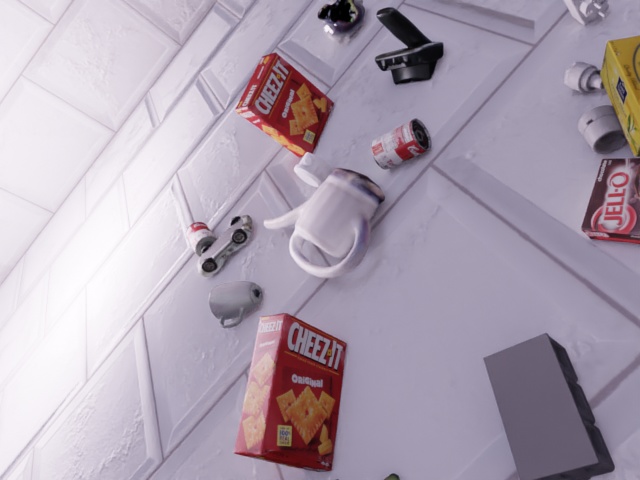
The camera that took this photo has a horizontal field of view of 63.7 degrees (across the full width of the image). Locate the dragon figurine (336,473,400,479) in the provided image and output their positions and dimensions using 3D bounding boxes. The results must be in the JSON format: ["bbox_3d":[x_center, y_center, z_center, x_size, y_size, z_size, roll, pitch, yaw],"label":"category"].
[{"bbox_3d":[0.035,0.461,0.656,0.406,0.121,0.248,-43,47,19],"label":"dragon figurine"}]

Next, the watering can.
[{"bbox_3d":[0.003,-0.054,1.066,0.224,0.103,0.352,-55,37,-1],"label":"watering can"}]

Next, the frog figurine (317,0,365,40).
[{"bbox_3d":[0.065,-0.629,1.459,0.136,0.123,0.161,-59,0,10],"label":"frog figurine"}]
